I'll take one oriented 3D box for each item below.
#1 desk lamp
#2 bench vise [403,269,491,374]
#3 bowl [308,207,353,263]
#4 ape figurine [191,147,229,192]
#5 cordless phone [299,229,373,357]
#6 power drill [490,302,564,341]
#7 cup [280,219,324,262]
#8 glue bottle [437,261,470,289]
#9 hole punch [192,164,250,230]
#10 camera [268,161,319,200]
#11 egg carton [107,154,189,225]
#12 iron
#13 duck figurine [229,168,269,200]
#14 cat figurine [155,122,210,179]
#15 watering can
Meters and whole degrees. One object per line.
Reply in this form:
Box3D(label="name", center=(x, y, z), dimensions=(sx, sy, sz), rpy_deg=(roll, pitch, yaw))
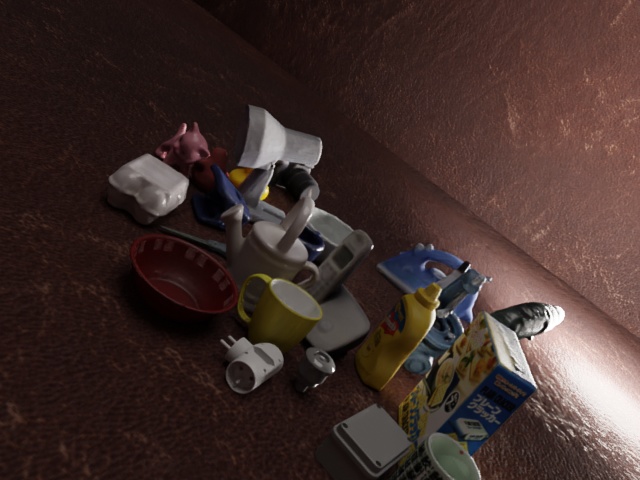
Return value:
Box3D(label="desk lamp", center=(-0.105, -0.147, 1.173), dimensions=(0.204, 0.213, 0.117), rpy_deg=(25, 22, -27))
Box3D(label="bench vise", center=(0.220, 0.121, 1.081), dimensions=(0.122, 0.219, 0.207), rpy_deg=(27, 21, -22))
Box3D(label="bowl", center=(0.011, 0.004, 1.224), dimensions=(0.168, 0.074, 0.167), rpy_deg=(31, 20, -12))
Box3D(label="ape figurine", center=(-0.218, -0.148, 1.174), dimensions=(0.078, 0.092, 0.076), rpy_deg=(30, 20, -16))
Box3D(label="cordless phone", center=(0.037, 0.084, 0.918), dimensions=(0.094, 0.185, 0.147), rpy_deg=(12, 30, -48))
Box3D(label="power drill", center=(0.384, 0.207, 1.168), dimensions=(0.230, 0.208, 0.075), rpy_deg=(12, 30, -48))
Box3D(label="cup", center=(-0.047, 0.021, 1.062), dimensions=(0.091, 0.095, 0.118), rpy_deg=(41, 20, 17))
Box3D(label="glue bottle", center=(0.270, 0.115, 1.246), dimensions=(0.078, 0.173, 0.037), rpy_deg=(46, 22, 27))
Box3D(label="hole punch", center=(-0.177, -0.078, 1.082), dimensions=(0.101, 0.091, 0.108), rpy_deg=(22, 24, -33))
Box3D(label="camera", center=(-0.065, -0.163, 1.444), dimensions=(0.144, 0.100, 0.136), rpy_deg=(13, 29, -47))
Box3D(label="egg carton", center=(-0.284, -0.085, 0.956), dimensions=(0.107, 0.069, 0.150), rpy_deg=(33, 20, -7))
Box3D(label="iron", center=(0.278, 0.084, 1.379), dimensions=(0.258, 0.141, 0.118), rpy_deg=(33, 20, -7))
Box3D(label="duck figurine", center=(-0.148, -0.147, 1.295), dimensions=(0.104, 0.086, 0.078), rpy_deg=(43, 21, 21))
Box3D(label="cat figurine", center=(-0.268, -0.187, 1.143), dimensions=(0.067, 0.117, 0.127), rpy_deg=(19, 25, -38))
Box3D(label="watering can", center=(-0.075, 0.011, 0.891), dimensions=(0.173, 0.194, 0.100), rpy_deg=(23, 23, -31))
